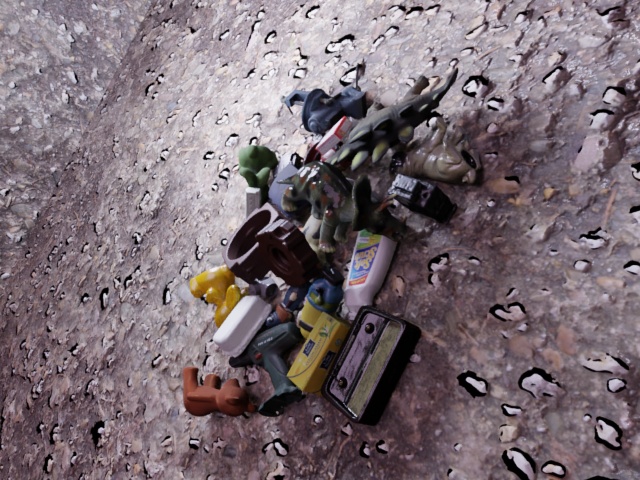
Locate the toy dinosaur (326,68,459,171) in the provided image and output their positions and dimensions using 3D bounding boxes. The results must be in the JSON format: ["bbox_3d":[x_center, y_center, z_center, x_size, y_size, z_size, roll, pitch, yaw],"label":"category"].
[{"bbox_3d":[0.135,-0.255,1.282,0.471,0.105,0.198,-33,13,37],"label":"toy dinosaur"}]

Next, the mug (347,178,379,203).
[{"bbox_3d":[0.084,-0.108,1.320,0.110,0.107,0.081,5,74,46],"label":"mug"}]

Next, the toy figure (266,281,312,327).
[{"bbox_3d":[-0.078,0.164,1.357,0.058,0.064,0.154,41,97,38],"label":"toy figure"}]

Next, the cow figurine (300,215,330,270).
[{"bbox_3d":[-0.003,-0.004,1.366,0.127,0.085,0.195,30,89,52],"label":"cow figurine"}]

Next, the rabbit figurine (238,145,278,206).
[{"bbox_3d":[-0.178,-0.188,1.589,0.159,0.121,0.170,147,117,-83],"label":"rabbit figurine"}]

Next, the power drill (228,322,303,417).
[{"bbox_3d":[-0.126,0.322,1.318,0.232,0.086,0.207,-37,41,19],"label":"power drill"}]

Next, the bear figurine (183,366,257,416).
[{"bbox_3d":[-0.256,0.384,1.366,0.196,0.120,0.132,-20,53,32],"label":"bear figurine"}]

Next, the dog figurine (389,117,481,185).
[{"bbox_3d":[0.252,-0.156,1.217,0.190,0.121,0.172,-42,42,37],"label":"dog figurine"}]

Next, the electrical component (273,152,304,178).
[{"bbox_3d":[-0.096,-0.191,1.568,0.075,0.047,0.119,-1,67,42],"label":"electrical component"}]

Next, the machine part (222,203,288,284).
[{"bbox_3d":[-0.165,0.009,1.459,0.201,0.087,0.201,-47,27,0],"label":"machine part"}]

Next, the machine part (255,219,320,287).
[{"bbox_3d":[-0.080,0.035,1.285,0.180,0.179,0.056,16,46,45],"label":"machine part"}]

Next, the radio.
[{"bbox_3d":[0.104,0.258,1.137,0.131,0.073,0.229,24,85,45],"label":"radio"}]

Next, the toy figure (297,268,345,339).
[{"bbox_3d":[0.004,0.155,1.245,0.180,0.082,0.089,-64,33,25],"label":"toy figure"}]

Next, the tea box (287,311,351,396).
[{"bbox_3d":[0.014,0.257,1.203,0.068,0.098,0.169,31,92,46],"label":"tea box"}]

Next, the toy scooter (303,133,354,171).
[{"bbox_3d":[0.010,-0.216,1.466,0.135,0.075,0.184,-55,41,4],"label":"toy scooter"}]

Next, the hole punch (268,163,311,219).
[{"bbox_3d":[-0.079,-0.135,1.467,0.116,0.092,0.142,-37,47,-10],"label":"hole punch"}]

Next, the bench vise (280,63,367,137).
[{"bbox_3d":[0.002,-0.379,1.484,0.241,0.128,0.223,21,62,29],"label":"bench vise"}]

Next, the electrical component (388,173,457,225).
[{"bbox_3d":[0.218,-0.094,1.173,0.115,0.134,0.058,27,88,44],"label":"electrical component"}]

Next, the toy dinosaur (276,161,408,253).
[{"bbox_3d":[0.016,-0.108,1.227,0.405,0.131,0.192,42,122,35],"label":"toy dinosaur"}]

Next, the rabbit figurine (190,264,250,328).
[{"bbox_3d":[-0.262,0.163,1.508,0.162,0.121,0.173,-22,72,27],"label":"rabbit figurine"}]
